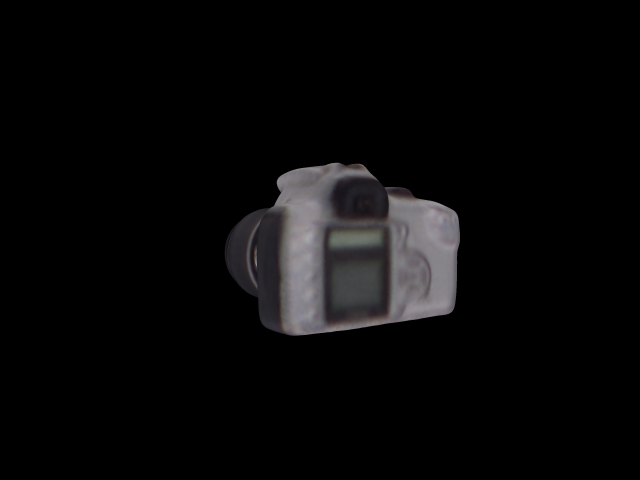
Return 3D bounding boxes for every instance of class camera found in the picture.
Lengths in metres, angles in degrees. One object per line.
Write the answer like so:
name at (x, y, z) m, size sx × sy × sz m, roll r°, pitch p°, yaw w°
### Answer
camera at (0.004, 0.001, 0.400) m, size 0.144 × 0.101 × 0.136 m, roll -2°, pitch 3°, yaw -35°
